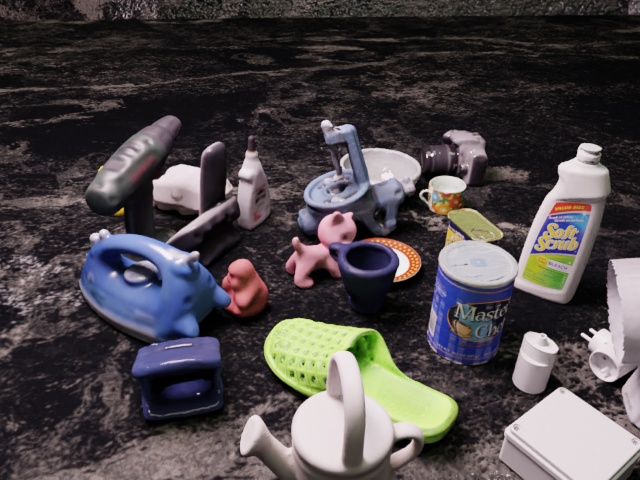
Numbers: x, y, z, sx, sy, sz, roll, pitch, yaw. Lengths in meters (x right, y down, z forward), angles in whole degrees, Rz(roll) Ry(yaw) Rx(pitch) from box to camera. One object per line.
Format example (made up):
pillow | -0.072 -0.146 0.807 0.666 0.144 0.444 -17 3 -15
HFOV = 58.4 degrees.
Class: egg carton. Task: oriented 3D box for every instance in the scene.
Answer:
egg carton | -0.251 -0.094 1.112 0.150 0.069 0.107 12 34 16

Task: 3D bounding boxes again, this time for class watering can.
watering can | 0.014 0.196 0.558 0.173 0.194 0.100 -15 36 -24

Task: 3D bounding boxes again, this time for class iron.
iron | -0.262 0.047 0.826 0.257 0.141 0.119 15 35 20

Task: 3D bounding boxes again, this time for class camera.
camera | 0.287 -0.192 1.262 0.137 0.101 0.143 -2 33 -6

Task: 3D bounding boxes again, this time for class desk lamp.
desk lamp | 0.422 0.126 0.668 0.203 0.214 0.118 9 34 12

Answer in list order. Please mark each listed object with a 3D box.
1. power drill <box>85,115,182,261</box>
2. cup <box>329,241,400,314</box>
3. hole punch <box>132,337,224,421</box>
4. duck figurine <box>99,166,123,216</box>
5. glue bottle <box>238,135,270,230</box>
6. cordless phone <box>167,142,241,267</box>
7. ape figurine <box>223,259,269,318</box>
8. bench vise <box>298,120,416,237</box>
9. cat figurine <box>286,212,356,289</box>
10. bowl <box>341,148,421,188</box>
power drill | -0.291 -0.076 0.955 0.075 0.208 0.230 11 34 14
cup | 0.060 0.058 0.868 0.117 0.095 0.092 23 39 30
hole punch | -0.176 0.155 0.709 0.109 0.091 0.101 -7 34 -12
duck figurine | -0.405 -0.103 1.105 0.104 0.086 0.078 27 41 34
glue bottle | -0.123 -0.109 1.046 0.037 0.173 0.078 15 35 20
cordless phone | -0.200 -0.064 0.961 0.094 0.185 0.148 14 35 19
ape figurine | -0.115 0.068 0.847 0.076 0.092 0.077 -2 33 -5
bench vise | 0.062 -0.114 1.021 0.208 0.220 0.121 -15 36 -24
cat figurine | 0.009 0.003 0.929 0.128 0.118 0.067 -16 37 -25
bowl | 0.120 -0.122 1.169 0.167 0.075 0.167 1 33 -1
